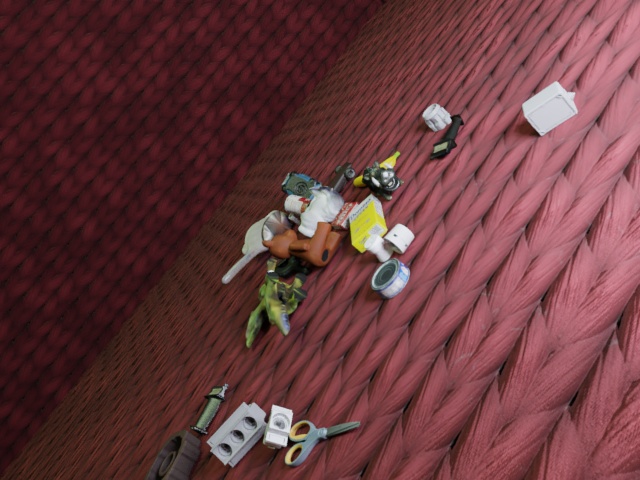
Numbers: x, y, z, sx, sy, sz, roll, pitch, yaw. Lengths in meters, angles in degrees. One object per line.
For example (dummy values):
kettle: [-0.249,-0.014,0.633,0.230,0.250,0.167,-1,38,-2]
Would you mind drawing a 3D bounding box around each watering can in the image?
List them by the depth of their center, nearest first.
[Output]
watering can: [-0.226,0.013,1.905,0.222,0.103,0.355,-23,31,50]

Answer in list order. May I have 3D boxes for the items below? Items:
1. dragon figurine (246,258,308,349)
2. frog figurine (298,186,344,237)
dragon figurine: [-0.141,0.207,1.446,0.239,0.122,0.418,-60,13,24]
frog figurine: [0.005,-0.081,1.618,0.138,0.122,0.160,8,83,40]
